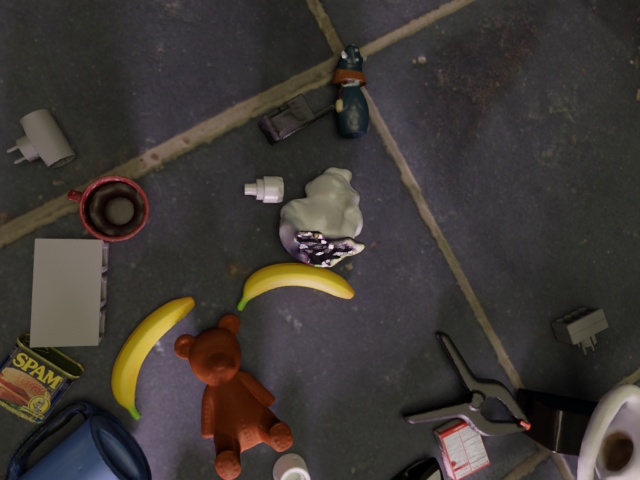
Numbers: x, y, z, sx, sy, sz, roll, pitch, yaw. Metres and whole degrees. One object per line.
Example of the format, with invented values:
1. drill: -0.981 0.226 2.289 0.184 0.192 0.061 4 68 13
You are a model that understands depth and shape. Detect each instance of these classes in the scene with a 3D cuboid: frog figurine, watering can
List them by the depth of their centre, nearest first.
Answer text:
1. watering can: 0.529 0.292 0.804 0.223 0.104 0.350 33 80 -12
2. frog figurine: 0.003 -0.042 0.841 0.137 0.120 0.163 2 52 -6
